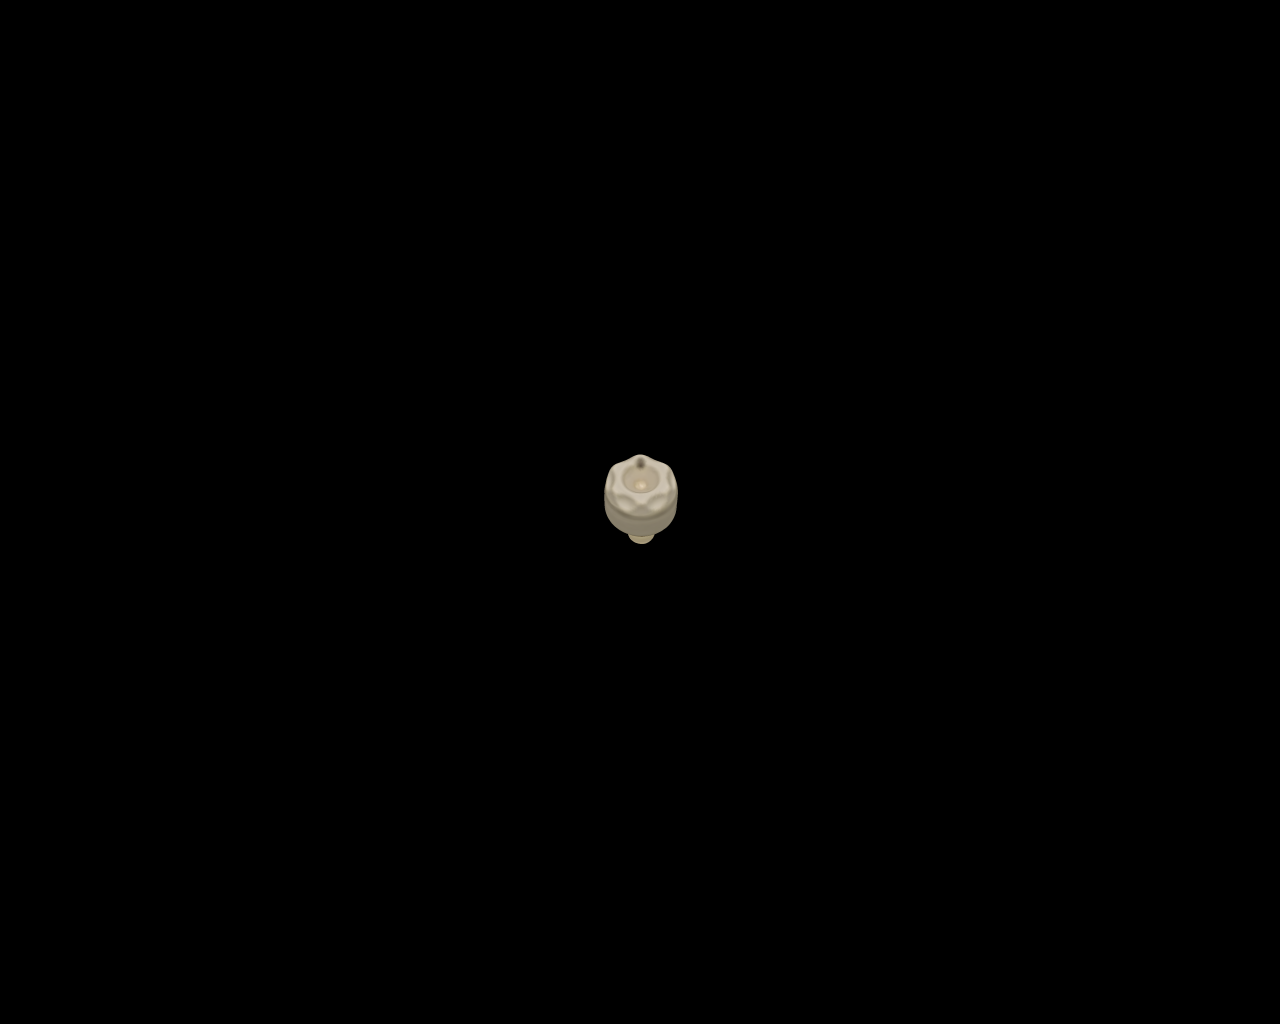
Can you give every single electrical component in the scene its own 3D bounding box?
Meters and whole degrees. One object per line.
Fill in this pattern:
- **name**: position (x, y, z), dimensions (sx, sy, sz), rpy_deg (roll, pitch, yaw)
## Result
- **electrical component**: position (0.001, -0.003, 0.650), dimensions (0.043, 0.043, 0.062), rpy_deg (0, -36, 0)
